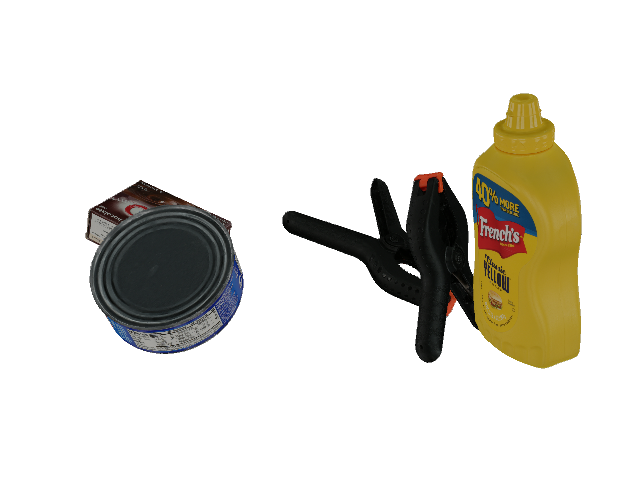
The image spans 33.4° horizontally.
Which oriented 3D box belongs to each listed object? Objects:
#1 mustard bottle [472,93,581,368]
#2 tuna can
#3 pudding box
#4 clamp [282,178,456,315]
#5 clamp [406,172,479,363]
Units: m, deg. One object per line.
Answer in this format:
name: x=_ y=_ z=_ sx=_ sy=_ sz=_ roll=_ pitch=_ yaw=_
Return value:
mustard bottle: x=0.145 y=-0.011 z=0.756 sx=0.058 sy=0.192 sz=0.096 roll=-16 pitch=29 yaw=-19
tuna can: x=-0.089 y=0.023 z=0.626 sx=0.086 sy=0.086 sz=0.034 roll=0 pitch=-34 yaw=11
pudding box: x=-0.157 y=-0.010 z=1.040 sx=0.113 sy=0.039 sz=0.089 roll=23 pitch=29 yaw=16
clamp: x=0.067 y=0.012 z=1.208 sx=0.164 sy=0.036 sz=0.210 roll=-17 pitch=51 yaw=-36
clamp: x=0.110 y=0.026 z=0.985 sx=0.039 sy=0.171 sz=0.120 roll=-11 pitch=13 yaw=34
